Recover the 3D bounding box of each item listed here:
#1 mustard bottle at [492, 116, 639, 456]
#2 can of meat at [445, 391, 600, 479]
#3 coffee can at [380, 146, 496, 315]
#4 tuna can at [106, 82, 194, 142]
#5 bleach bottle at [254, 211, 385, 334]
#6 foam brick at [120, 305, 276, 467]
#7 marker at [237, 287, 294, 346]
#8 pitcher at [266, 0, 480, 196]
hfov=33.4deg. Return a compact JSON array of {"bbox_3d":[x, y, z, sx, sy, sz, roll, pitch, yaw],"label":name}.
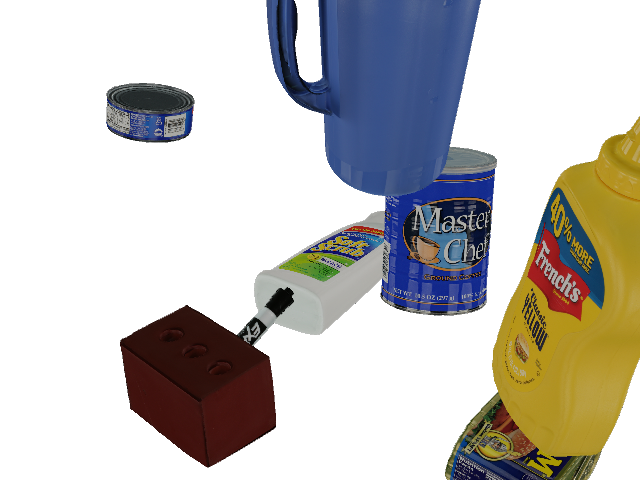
[{"bbox_3d":[0.143,0.018,0.555,0.058,0.192,0.096,2,39,-13],"label":"mustard bottle"},{"bbox_3d":[0.156,0.163,0.810,0.084,0.057,0.101,27,40,27],"label":"can of meat"},{"bbox_3d":[0.110,-0.012,1.010,0.103,0.140,0.103,1,15,-1],"label":"coffee can"},{"bbox_3d":[-0.168,-0.126,1.053,0.086,0.034,0.086,6,25,-3],"label":"tuna can"},{"bbox_3d":[0.032,0.023,1.313,0.103,0.068,0.250,17,35,29],"label":"bleach bottle"},{"bbox_3d":[-0.071,0.083,0.618,0.052,0.051,0.078,-27,39,-37],"label":"foam brick"},{"bbox_3d":[-0.066,0.088,0.956,0.020,0.121,0.020,37,-19,15],"label":"marker"},{"bbox_3d":[0.049,-0.152,0.856,0.149,0.243,0.144,17,49,14],"label":"pitcher"}]
